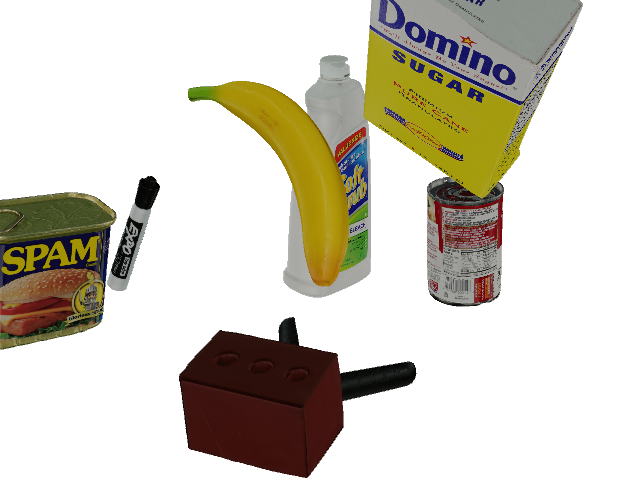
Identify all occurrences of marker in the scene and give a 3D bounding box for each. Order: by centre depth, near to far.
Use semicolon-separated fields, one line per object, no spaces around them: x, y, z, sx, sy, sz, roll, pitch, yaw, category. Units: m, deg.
-0.168;-0.006;0.959;0.020;0.121;0.020;17;31;-11;marker

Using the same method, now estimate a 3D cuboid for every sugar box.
0.071;-0.090;0.563;0.093;0.048;0.176;35;-12;12;sugar box

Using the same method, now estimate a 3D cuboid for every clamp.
-0.006;0.153;1.084;0.165;0.036;0.209;14;30;20;clamp

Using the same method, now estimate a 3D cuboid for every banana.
-0.023;-0.056;0.806;0.069;0.198;0.037;-35;-23;0;banana

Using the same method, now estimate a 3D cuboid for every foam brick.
-0.032;0.091;0.602;0.078;0.051;0.053;9;29;21;foam brick

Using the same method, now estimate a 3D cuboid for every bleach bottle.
0.009;-0.071;1.146;0.102;0.251;0.068;-22;32;-39;bleach bottle

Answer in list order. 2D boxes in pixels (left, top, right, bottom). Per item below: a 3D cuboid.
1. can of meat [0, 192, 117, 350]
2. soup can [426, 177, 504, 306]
-0.192;0.020;0.718;0.101;0.084;0.058;-10;29;-39;can of meat
0.130;0.000;0.960;0.068;0.102;0.068;-3;23;1;soup can
